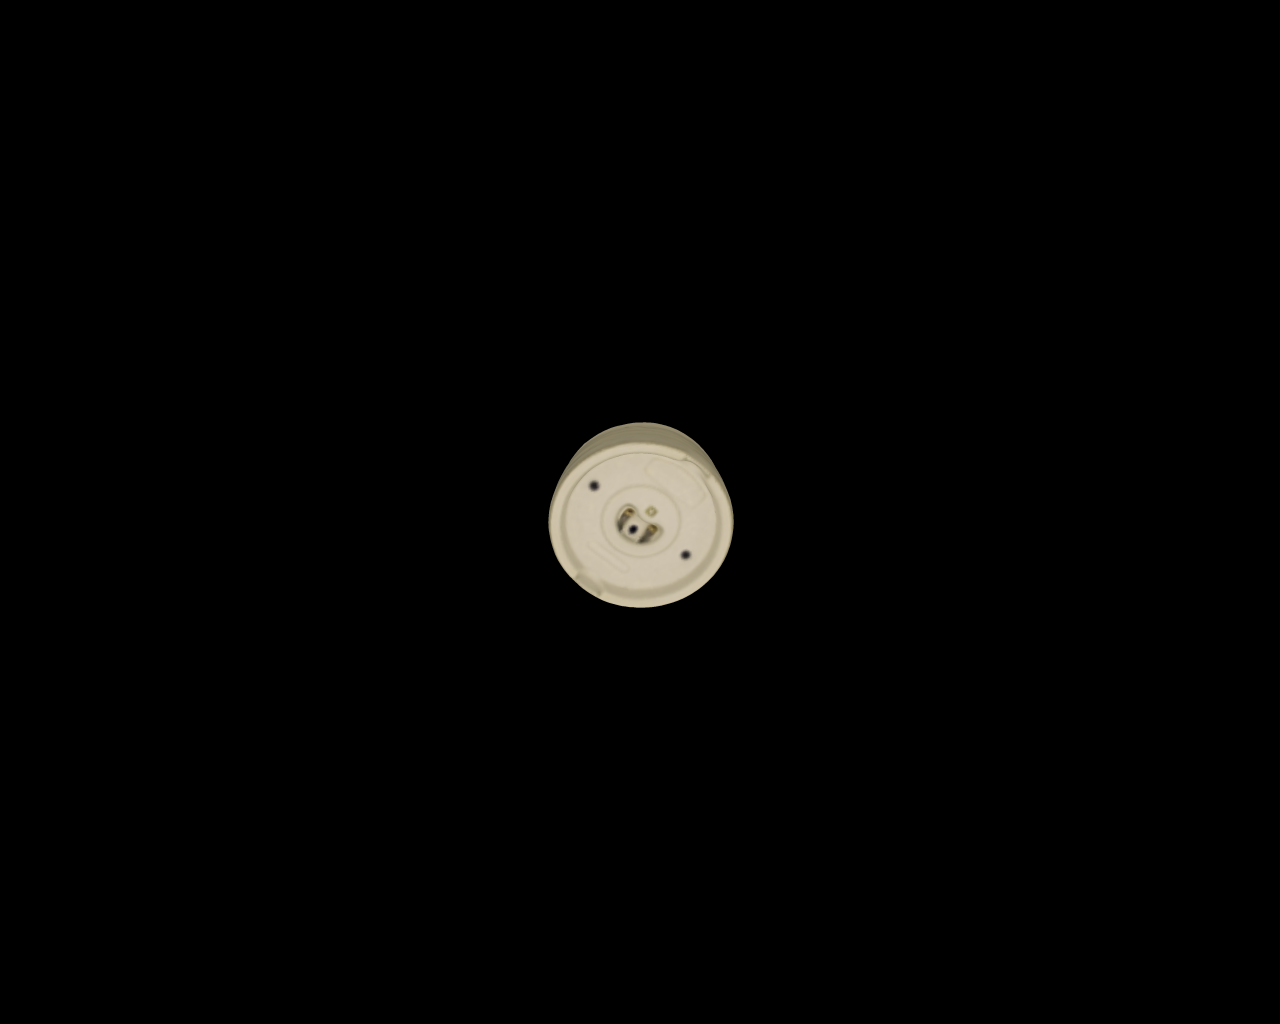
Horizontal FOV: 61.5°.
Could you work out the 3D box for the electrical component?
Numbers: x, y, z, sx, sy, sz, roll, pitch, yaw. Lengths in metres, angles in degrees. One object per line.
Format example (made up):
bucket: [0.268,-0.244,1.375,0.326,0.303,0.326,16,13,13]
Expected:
electrical component: [0.001,-0.003,0.650,0.108,0.108,0.060,0,24,0]
